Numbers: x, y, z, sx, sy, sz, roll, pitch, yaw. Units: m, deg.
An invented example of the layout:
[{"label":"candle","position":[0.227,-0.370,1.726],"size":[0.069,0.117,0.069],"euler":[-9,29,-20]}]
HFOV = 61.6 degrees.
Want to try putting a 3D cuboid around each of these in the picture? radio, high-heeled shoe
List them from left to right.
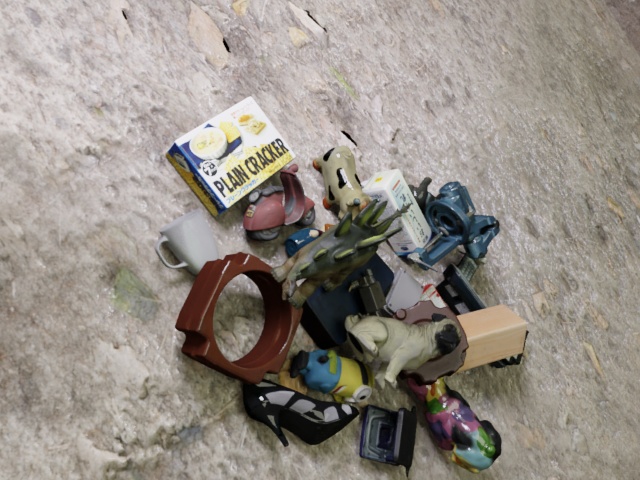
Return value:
[{"label":"high-heeled shoe","position":[-0.036,0.312,1.030],"size":[0.248,0.086,0.145],"euler":[5,40,-50]},{"label":"radio","position":[0.048,0.107,1.135],"size":[0.131,0.073,0.229],"euler":[51,53,-8]}]

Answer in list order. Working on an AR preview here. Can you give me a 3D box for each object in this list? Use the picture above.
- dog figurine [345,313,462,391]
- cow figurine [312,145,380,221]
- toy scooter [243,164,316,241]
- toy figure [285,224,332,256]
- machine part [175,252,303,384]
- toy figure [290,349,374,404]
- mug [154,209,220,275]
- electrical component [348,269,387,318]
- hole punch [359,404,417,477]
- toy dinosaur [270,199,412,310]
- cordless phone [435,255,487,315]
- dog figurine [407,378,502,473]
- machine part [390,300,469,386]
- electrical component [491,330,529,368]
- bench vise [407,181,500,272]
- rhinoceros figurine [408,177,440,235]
[{"label":"dog figurine","position":[0.163,0.178,1.046],"size":[0.190,0.121,0.172],"euler":[-34,96,-18]},{"label":"cow figurine","position":[0.060,-0.114,1.182],"size":[0.085,0.127,0.195],"euler":[-5,75,-32]},{"label":"toy scooter","position":[-0.081,-0.080,1.088],"size":[0.184,0.075,0.135],"euler":[-21,119,-41]},{"label":"toy figure","position":[-0.001,-0.003,1.141],"size":[0.154,0.064,0.057],"euler":[-17,89,-39]},{"label":"machine part","position":[-0.141,0.139,0.961],"size":[0.200,0.087,0.201],"euler":[38,61,-36]},{"label":"toy figure","position":[0.030,0.264,1.065],"size":[0.180,0.082,0.089],"euler":[28,63,-21]},{"label":"mug","position":[-0.236,0.014,0.971],"size":[0.109,0.081,0.107],"euler":[-42,109,-39]},{"label":"electrical component","position":[0.097,0.116,1.093],"size":[0.102,0.045,0.078],"euler":[68,24,-3]},{"label":"hole punch","position":[0.143,0.401,1.102],"size":[0.115,0.092,0.142],"euler":[45,47,-50]},{"label":"toy dinosaur","position":[0.057,0.011,1.011],"size":[0.105,0.198,0.471],"euler":[54,29,1]},{"label":"cordless phone","position":[0.387,0.100,1.359],"size":[0.146,0.089,0.184],"euler":[52,50,-8]},{"label":"dog figurine","position":[0.274,0.359,1.141],"size":[0.108,0.192,0.219],"euler":[-34,107,-12]},{"label":"machine part","position":[0.220,0.212,1.121],"size":[0.179,0.056,0.179],"euler":[1,68,-3]},{"label":"electrical component","position":[0.464,0.256,1.372],"size":[0.115,0.058,0.134],"euler":[43,56,-13]},{"label":"bench vise","position":[0.296,-0.004,1.226],"size":[0.240,0.129,0.223],"euler":[-38,123,-22]},{"label":"rhinoceros figurine","position":[0.283,-0.070,1.337],"size":[0.190,0.073,0.112],"euler":[40,45,-28]}]
